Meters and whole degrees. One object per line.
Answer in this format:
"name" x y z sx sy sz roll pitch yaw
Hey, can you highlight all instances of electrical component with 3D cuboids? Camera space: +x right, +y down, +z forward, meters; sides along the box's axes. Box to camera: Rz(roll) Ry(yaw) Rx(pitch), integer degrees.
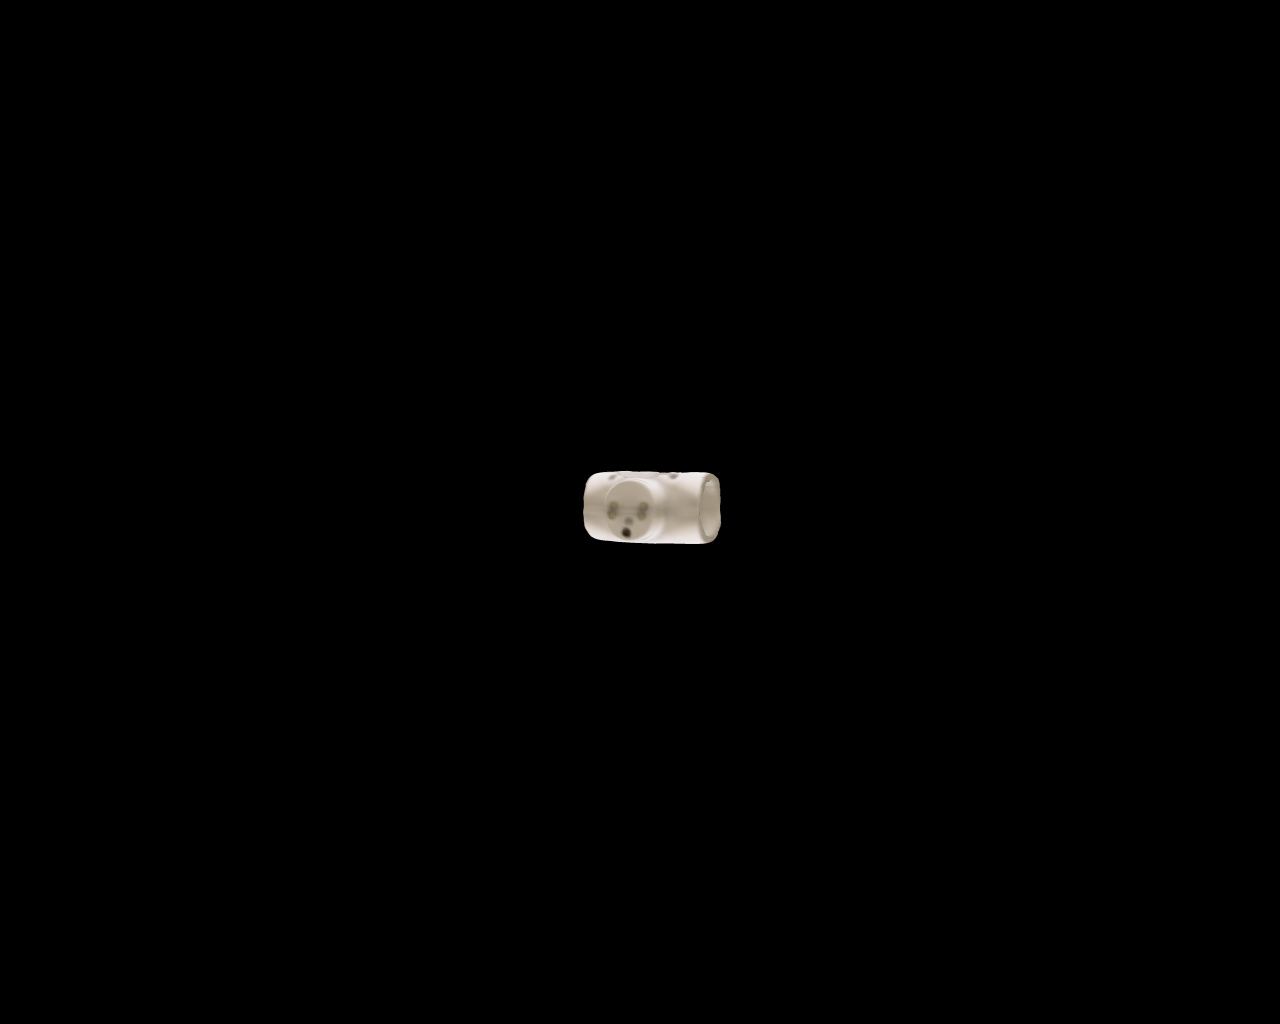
"electrical component" 0.001 -0.003 0.650 0.077 0.044 0.079 2 4 24
